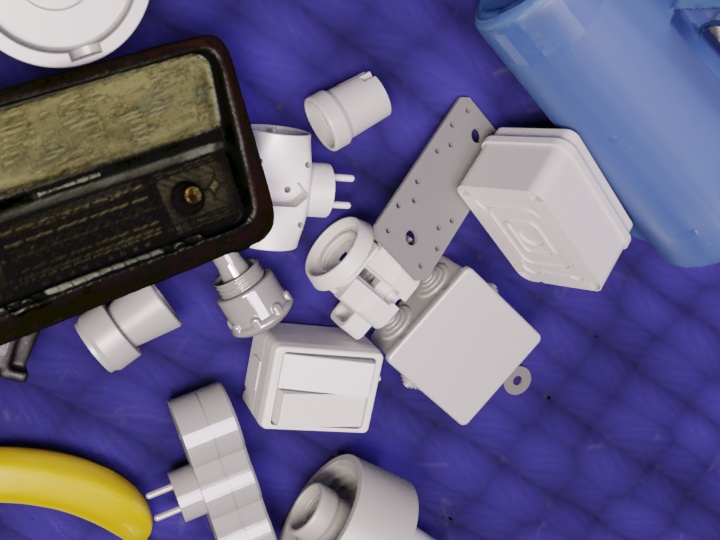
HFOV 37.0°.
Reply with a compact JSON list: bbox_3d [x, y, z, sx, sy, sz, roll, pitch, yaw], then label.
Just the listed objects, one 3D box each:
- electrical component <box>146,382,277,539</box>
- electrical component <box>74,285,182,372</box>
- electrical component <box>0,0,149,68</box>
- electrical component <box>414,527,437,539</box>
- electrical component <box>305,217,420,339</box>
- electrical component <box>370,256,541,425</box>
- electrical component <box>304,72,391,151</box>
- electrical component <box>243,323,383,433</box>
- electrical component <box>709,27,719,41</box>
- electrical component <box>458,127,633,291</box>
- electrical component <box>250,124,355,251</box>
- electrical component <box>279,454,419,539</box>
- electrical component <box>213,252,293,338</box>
[{"bbox_3d":[-0.111,0.152,0.751,0.074,0.052,0.138,-20,113,-14],"label":"electrical component"},{"bbox_3d":[-0.152,0.034,0.703,0.055,0.045,0.045,-37,115,-6],"label":"electrical component"},{"bbox_3d":[-0.178,-0.174,0.619,0.108,0.060,0.108,-6,108,-19],"label":"electrical component"},{"bbox_3d":[0.030,0.208,0.830,0.044,0.044,0.065,-42,111,-4],"label":"electrical component"},{"bbox_3d":[0.000,0.000,0.744,0.057,0.058,0.078,40,90,-29],"label":"electrical component"},{"bbox_3d":[0.068,0.050,0.790,0.100,0.048,0.099,42,89,-26],"label":"electrical component"},{"bbox_3d":[-0.008,-0.107,0.718,0.046,0.040,0.040,-31,115,-15],"label":"electrical component"},{"bbox_3d":[-0.026,0.077,0.755,0.096,0.061,0.061,6,104,-22],"label":"electrical component"},{"bbox_3d":[0.284,-0.201,0.795,0.083,0.047,0.075,-17,111,-15],"label":"electrical component"},{"bbox_3d":[0.133,-0.044,0.757,0.113,0.078,0.057,48,65,-36],"label":"electrical component"},{"bbox_3d":[-0.042,-0.054,0.718,0.079,0.043,0.077,2,106,-22],"label":"electrical component"},{"bbox_3d":[-0.016,0.184,0.770,0.060,0.108,0.108,35,92,-20],"label":"electrical component"},{"bbox_3d":[-0.078,0.011,0.726,0.048,0.048,0.062,-33,108,-9],"label":"electrical component"}]
